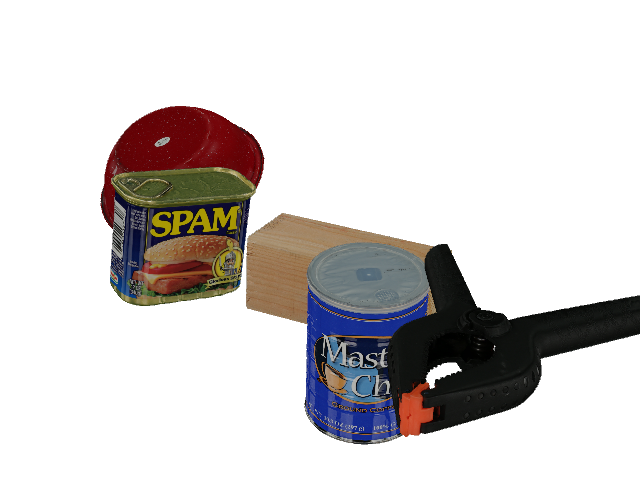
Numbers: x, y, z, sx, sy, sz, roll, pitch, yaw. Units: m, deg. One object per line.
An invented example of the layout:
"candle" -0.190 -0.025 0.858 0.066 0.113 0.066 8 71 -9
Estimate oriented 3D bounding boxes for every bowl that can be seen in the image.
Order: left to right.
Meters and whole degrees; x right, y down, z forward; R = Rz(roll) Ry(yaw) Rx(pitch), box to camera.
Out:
"bowl" -0.137 -0.074 0.984 0.162 0.162 0.055 0 -41 19

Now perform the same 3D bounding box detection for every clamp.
"clamp" 0.097 0.059 0.683 0.165 0.036 0.209 18 30 35

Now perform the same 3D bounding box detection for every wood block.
"wood block" 0.029 0.044 1.174 0.206 0.091 0.090 13 26 22

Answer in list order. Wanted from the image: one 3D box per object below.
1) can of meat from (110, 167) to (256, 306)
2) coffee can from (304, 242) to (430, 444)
"can of meat" -0.103 -0.004 0.783 0.101 0.084 0.058 -6 27 -31
"coffee can" 0.038 0.087 0.911 0.103 0.140 0.103 1 30 -1
